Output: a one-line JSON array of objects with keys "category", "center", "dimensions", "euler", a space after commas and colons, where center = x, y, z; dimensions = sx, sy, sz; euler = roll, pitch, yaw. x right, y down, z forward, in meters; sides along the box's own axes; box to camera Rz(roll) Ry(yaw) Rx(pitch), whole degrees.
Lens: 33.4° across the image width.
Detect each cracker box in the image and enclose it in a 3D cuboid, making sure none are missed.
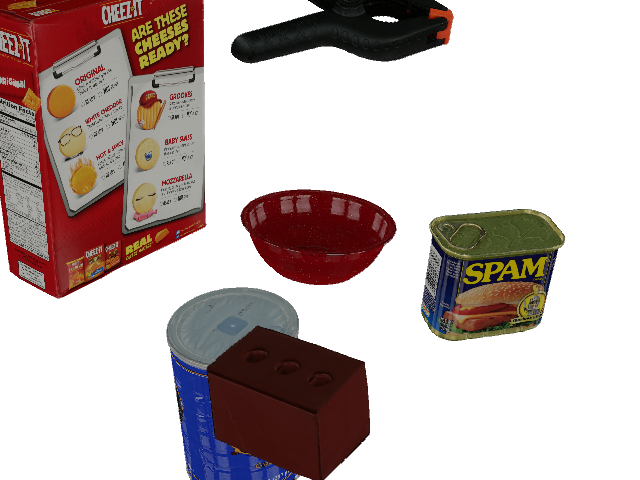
[{"category": "cracker box", "center": [-0.166, -0.086, 0.815], "dimensions": [0.072, 0.214, 0.163], "euler": [21, 33, 33]}]

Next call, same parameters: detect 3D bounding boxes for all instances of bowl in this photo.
[{"category": "bowl", "center": [-0.004, 0.002, 1.113], "dimensions": [0.162, 0.055, 0.162], "euler": [4, 25, -2]}]

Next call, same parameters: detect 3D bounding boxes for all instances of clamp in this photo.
[{"category": "clamp", "center": [0.016, -0.186, 0.842], "dimensions": [0.171, 0.120, 0.039], "euler": [2, -28, -4]}]

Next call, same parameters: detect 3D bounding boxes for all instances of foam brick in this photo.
[{"category": "foam brick", "center": [-0.018, 0.092, 0.608], "dimensions": [0.078, 0.051, 0.052], "euler": [16, 33, 29]}]

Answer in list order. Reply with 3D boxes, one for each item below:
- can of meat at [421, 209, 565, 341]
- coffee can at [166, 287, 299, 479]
[{"category": "can of meat", "center": [0.132, 0.028, 0.840], "dimensions": [0.102, 0.084, 0.057], "euler": [-5, 34, -16]}, {"category": "coffee can", "center": [-0.065, 0.124, 0.859], "dimensions": [0.103, 0.140, 0.103], "euler": [-2, 32, 1]}]
